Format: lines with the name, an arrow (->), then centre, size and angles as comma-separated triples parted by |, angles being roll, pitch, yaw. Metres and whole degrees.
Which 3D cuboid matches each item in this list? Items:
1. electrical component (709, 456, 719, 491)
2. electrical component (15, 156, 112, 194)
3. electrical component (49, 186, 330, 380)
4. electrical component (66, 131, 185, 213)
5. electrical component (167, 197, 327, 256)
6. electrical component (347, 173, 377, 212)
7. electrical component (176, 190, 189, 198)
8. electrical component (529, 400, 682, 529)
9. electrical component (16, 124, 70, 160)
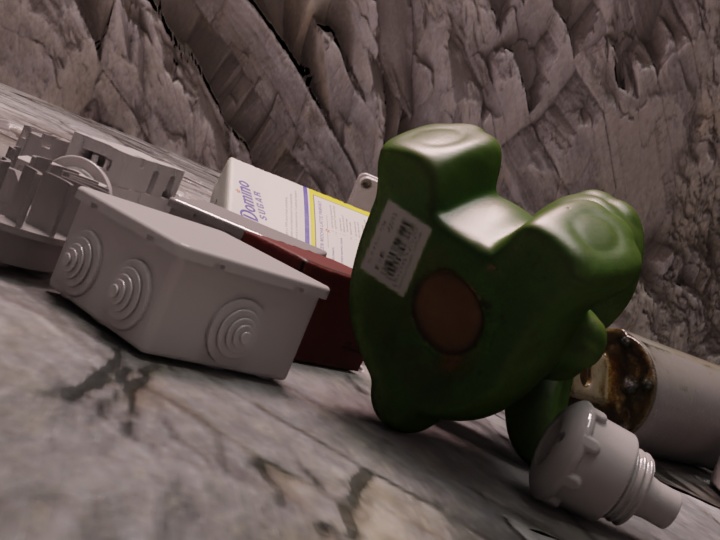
electrical component -> 0.272, 0.129, 0.693 | 0.062, 0.061, 0.096 | 23, 4, 5
electrical component -> -0.177, -0.043, 0.637 | 0.066, 0.048, 0.055 | 23, 12, 8
electrical component -> -0.078, 0.007, 0.479 | 0.100, 0.048, 0.100 | 26, 5, 43
electrical component -> -0.176, -0.060, 0.781 | 0.050, 0.055, 0.089 | 24, 4, 17
electrical component -> -0.074, -0.005, 0.659 | 0.100, 0.048, 0.100 | 23, 4, 5
electrical component -> 0.030, -0.017, 0.972 | 0.109, 0.108, 0.056 | 23, 1, 0
electrical component -> -0.170, -0.055, 0.909 | 0.061, 0.035, 0.035 | 23, 3, 42
electrical component -> 0.108, 0.089, 0.463 | 0.062, 0.048, 0.048 | 29, 4, -2
electrical component -> -0.230, -0.075, 0.762 | 0.040, 0.046, 0.040 | 23, 4, -2
